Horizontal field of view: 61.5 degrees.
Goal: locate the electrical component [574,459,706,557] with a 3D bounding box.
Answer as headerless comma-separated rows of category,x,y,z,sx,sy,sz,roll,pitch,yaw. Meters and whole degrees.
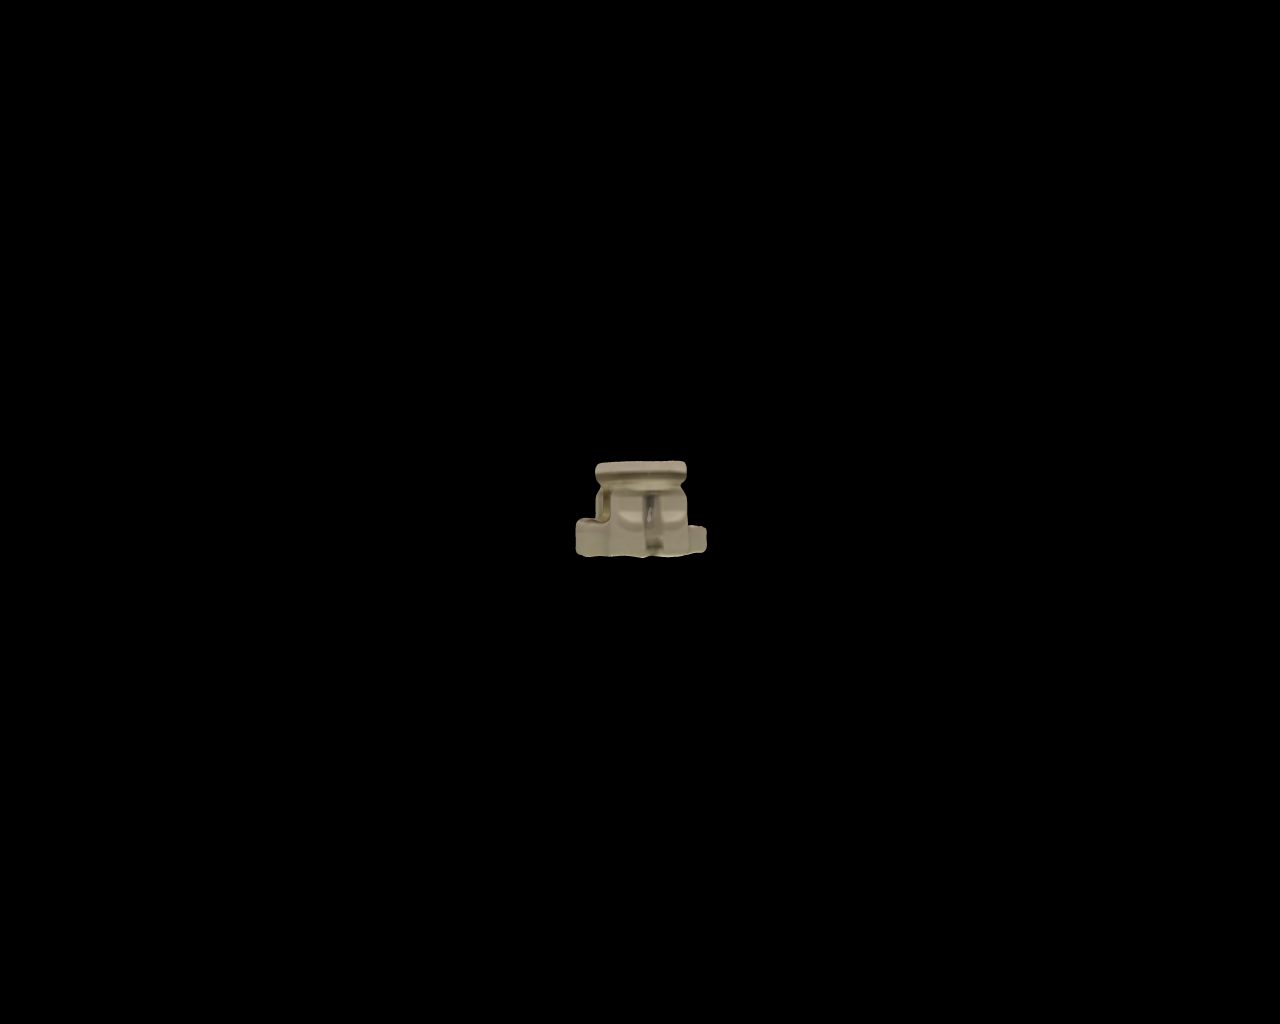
electrical component,0.001,-0.003,0.650,0.078,0.057,0.058,0,0,-17
